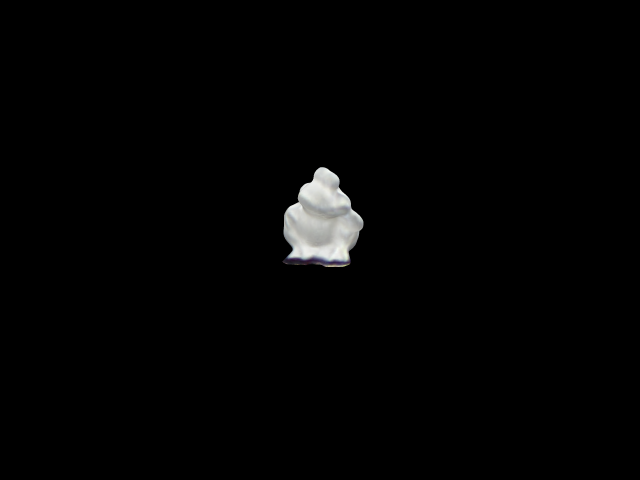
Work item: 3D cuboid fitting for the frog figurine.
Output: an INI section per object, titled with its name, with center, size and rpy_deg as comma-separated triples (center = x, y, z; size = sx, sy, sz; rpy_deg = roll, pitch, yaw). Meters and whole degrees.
[frog figurine]
center = 0.003, -0.043, 0.850
size = 0.138, 0.158, 0.124
rpy_deg = 9, 15, 35
